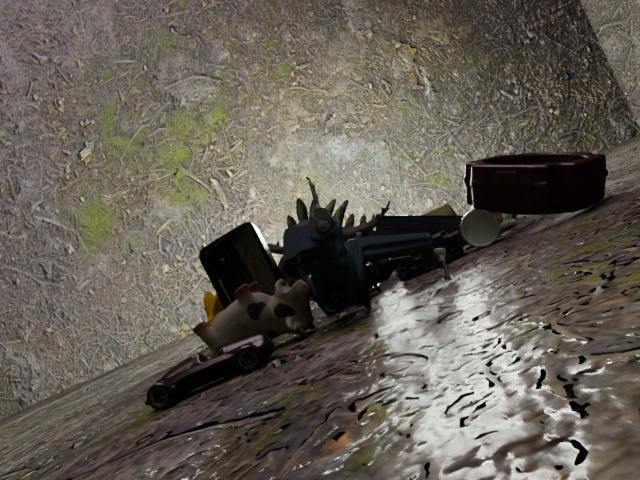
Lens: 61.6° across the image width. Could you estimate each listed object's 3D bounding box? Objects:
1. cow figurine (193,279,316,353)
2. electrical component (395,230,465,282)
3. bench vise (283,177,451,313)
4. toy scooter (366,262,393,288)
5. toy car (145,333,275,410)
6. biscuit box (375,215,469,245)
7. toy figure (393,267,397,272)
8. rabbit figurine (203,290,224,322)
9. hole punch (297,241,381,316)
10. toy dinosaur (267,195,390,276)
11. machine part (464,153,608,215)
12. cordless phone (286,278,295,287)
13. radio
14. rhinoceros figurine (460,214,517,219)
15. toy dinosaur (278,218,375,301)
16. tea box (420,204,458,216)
[{"bbox_3d":[-0.095,0.132,0.876,0.195,0.127,0.085,-39,-5,10],"label":"cow figurine"},{"bbox_3d":[0.212,0.024,1.034,0.134,0.058,0.115,-25,0,17],"label":"electrical component"},{"bbox_3d":[0.070,0.021,0.810,0.241,0.223,0.129,-7,39,5],"label":"bench vise"},{"bbox_3d":[0.091,0.072,1.123,0.135,0.075,0.184,-26,-7,19],"label":"toy scooter"},{"bbox_3d":[-0.162,0.186,0.780,0.202,0.053,0.089,-23,2,5],"label":"toy car"},{"bbox_3d":[0.220,-0.021,1.121,0.203,0.062,0.059,2,3,18],"label":"biscuit box"},{"bbox_3d":[0.188,0.040,1.179,0.064,0.057,0.154,-30,5,-17],"label":"toy figure"},{"bbox_3d":[-0.230,0.195,1.385,0.122,0.162,0.173,-9,28,46],"label":"rabbit figurine"},{"bbox_3d":[0.032,0.069,1.004,0.092,0.142,0.115,-50,-21,25],"label":"hole punch"},{"bbox_3d":[-0.003,-0.004,1.247,0.105,0.198,0.472,7,-6,-37],"label":"toy dinosaur"},{"bbox_3d":[0.374,-0.101,0.938,0.201,0.087,0.201,-19,19,-42],"label":"machine part"},{"bbox_3d":[-0.118,0.178,1.307,0.184,0.088,0.146,-35,1,-8],"label":"cordless phone"},{"bbox_3d":[-0.143,0.091,1.097,0.131,0.229,0.073,-28,-6,2],"label":"radio"},{"bbox_3d":[0.380,-0.052,1.277,0.190,0.073,0.112,-22,-1,-34],"label":"rhinoceros figurine"},{"bbox_3d":[-0.035,0.073,1.434,0.405,0.192,0.131,-23,-3,25],"label":"toy dinosaur"},{"bbox_3d":[0.280,-0.019,1.401,0.170,0.068,0.098,-26,-31,22],"label":"tea box"}]
